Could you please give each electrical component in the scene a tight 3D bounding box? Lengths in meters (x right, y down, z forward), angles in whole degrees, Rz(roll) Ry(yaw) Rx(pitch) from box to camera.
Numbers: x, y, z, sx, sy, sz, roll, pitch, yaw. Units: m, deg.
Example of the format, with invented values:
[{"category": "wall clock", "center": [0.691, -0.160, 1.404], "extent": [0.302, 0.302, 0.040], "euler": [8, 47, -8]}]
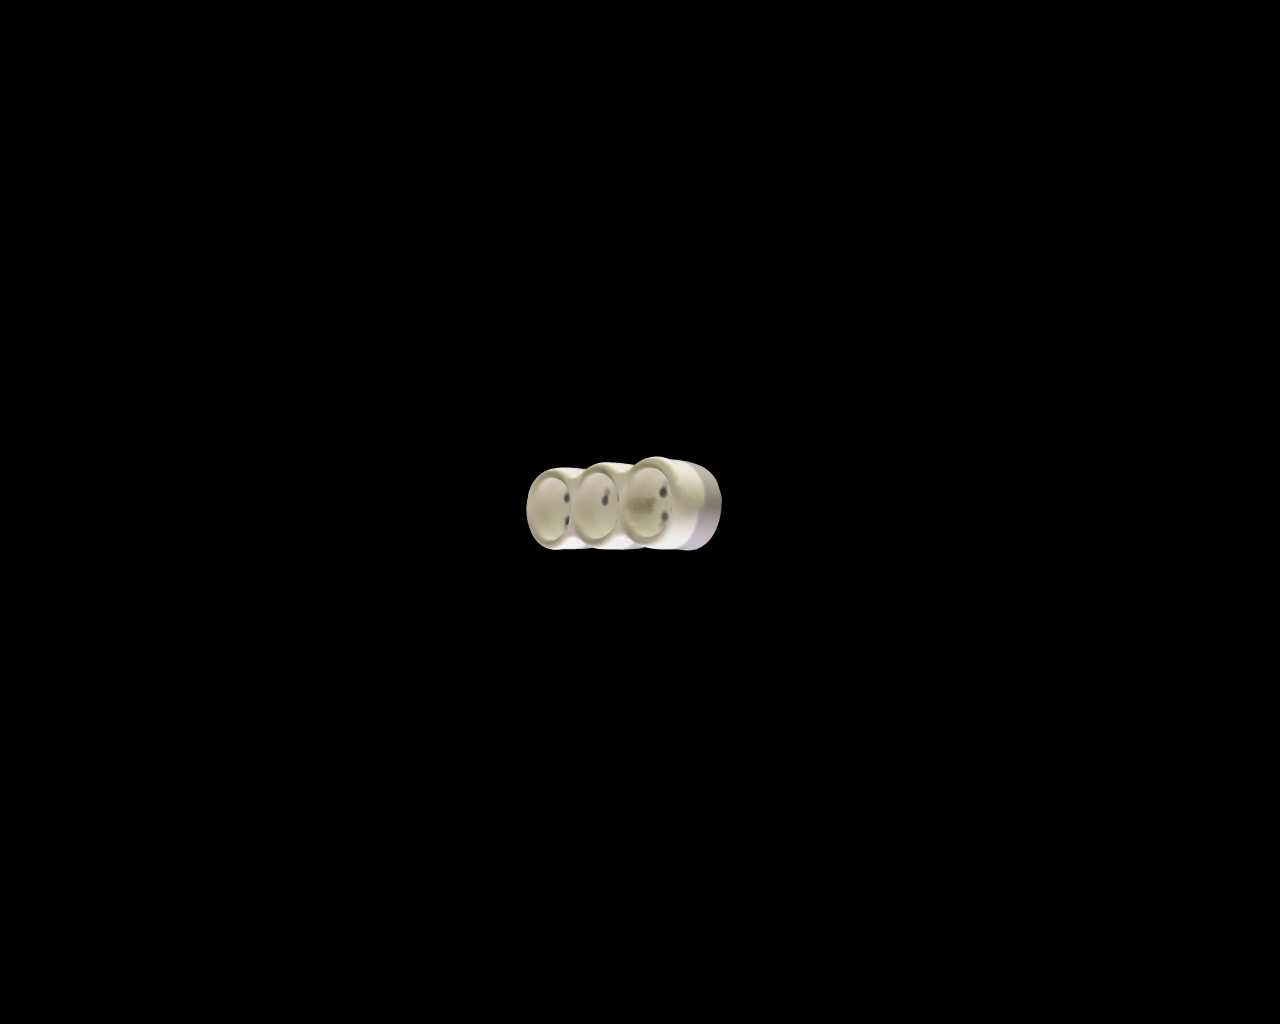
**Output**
[{"category": "electrical component", "center": [0.001, -0.003, 0.650], "extent": [0.074, 0.052, 0.138], "euler": [2, -3, -43]}]
